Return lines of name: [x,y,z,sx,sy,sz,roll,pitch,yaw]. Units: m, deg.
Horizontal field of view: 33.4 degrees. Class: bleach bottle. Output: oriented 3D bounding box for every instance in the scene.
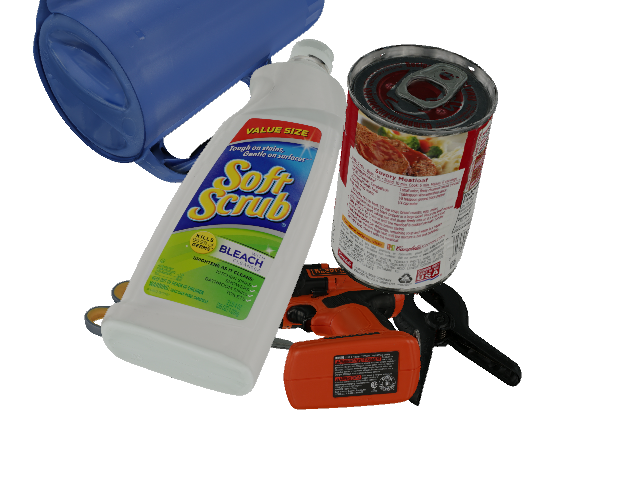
bleach bottle: [-0.049,-0.031,0.697,0.102,0.250,0.068,18,-27,3]

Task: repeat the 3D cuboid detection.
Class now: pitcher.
pitcher: [-0.104,-0.170,0.904,0.145,0.149,0.242,28,51,32]

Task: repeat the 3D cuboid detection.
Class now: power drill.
power drill: [-0.006,0.070,0.870,0.184,0.057,0.188,-5,21,-9]

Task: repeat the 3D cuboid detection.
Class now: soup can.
soup can: [0.042,-0.032,0.511,0.068,0.102,0.068,3,43,-3]

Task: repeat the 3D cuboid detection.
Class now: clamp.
clamp: [0.132,0.095,1.096,0.120,0.171,0.039,2,-44,-13]

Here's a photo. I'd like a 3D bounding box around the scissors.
scissors: [-0.125,0.072,1.035,0.201,0.016,0.096,2,32,-4]
